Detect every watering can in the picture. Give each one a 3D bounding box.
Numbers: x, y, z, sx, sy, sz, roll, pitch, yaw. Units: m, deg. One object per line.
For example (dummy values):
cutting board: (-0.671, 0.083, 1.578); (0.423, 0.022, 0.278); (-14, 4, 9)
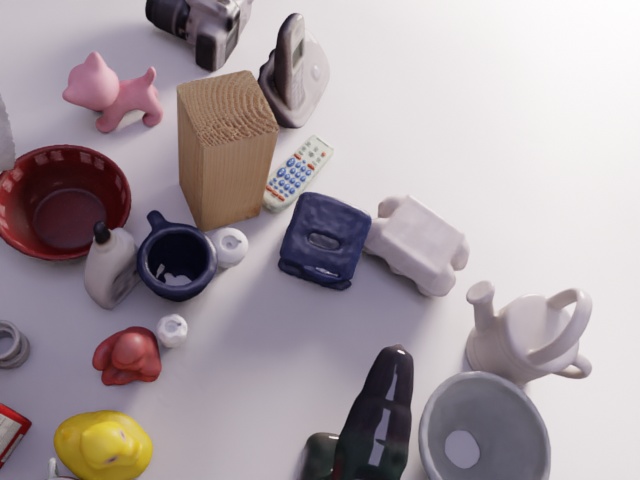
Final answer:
watering can: (0.259, 0.115, 0.708); (0.173, 0.194, 0.101); (13, 63, -7)

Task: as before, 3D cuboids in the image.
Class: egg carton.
egg carton: (0.133, 0.006, 0.800); (0.150, 0.069, 0.107); (35, 63, 4)

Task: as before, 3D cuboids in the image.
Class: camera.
camera: (-0.185, -0.357, 0.876); (0.137, 0.100, 0.143); (23, 63, -2)

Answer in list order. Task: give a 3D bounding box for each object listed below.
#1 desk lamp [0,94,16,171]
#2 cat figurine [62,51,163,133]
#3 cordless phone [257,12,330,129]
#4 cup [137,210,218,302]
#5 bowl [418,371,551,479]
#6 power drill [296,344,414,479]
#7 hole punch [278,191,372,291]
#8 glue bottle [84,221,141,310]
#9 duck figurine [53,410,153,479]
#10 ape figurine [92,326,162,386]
desk lamp: (-0.434, -0.084, 0.628); (0.204, 0.213, 0.118); (-27, 74, -23)
cat figurine: (-0.280, -0.205, 0.774); (0.128, 0.117, 0.067); (-17, 70, -19)
cordless phone: (-0.030, -0.265, 0.822); (0.094, 0.185, 0.148); (23, 63, -1)
cup: (-0.180, 0.028, 0.702); (0.092, 0.095, 0.117); (-27, 74, -22)
bowl: (0.188, 0.249, 0.697); (0.167, 0.074, 0.167); (5, 65, -11)
power drill: (0.031, 0.238, 0.590); (0.075, 0.208, 0.230); (17, 63, -4)
hole punch: (0.007, 0.003, 0.760); (0.108, 0.091, 0.101); (18, 63, -4)
glue bottle: (-0.236, 0.020, 0.649); (0.037, 0.173, 0.078); (36, 63, 5)
duck figurine: (-0.232, 0.217, 0.608); (0.104, 0.086, 0.077); (19, 63, -4)
ape figurine: (-0.215, 0.129, 0.649); (0.078, 0.092, 0.076); (31, 63, 3)
